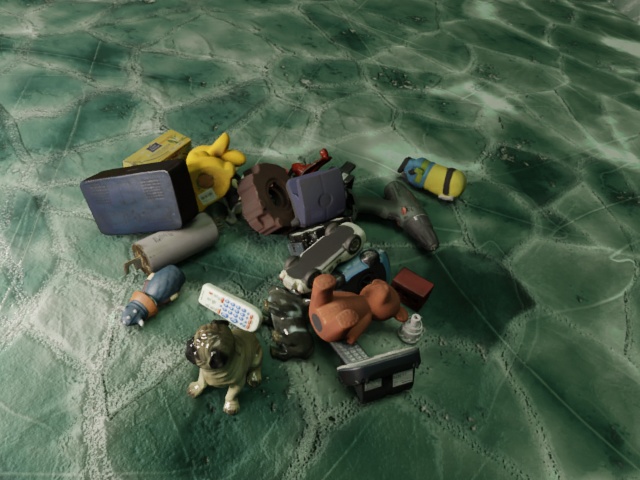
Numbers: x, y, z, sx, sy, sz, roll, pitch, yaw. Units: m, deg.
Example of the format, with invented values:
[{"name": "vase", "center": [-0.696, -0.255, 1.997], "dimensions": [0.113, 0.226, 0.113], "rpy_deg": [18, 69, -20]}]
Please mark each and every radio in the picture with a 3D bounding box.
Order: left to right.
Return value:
[{"name": "radio", "center": [-0.373, -0.085, 1.120], "dimensions": [0.230, 0.131, 0.073], "rpy_deg": [-4, 24, 23]}]

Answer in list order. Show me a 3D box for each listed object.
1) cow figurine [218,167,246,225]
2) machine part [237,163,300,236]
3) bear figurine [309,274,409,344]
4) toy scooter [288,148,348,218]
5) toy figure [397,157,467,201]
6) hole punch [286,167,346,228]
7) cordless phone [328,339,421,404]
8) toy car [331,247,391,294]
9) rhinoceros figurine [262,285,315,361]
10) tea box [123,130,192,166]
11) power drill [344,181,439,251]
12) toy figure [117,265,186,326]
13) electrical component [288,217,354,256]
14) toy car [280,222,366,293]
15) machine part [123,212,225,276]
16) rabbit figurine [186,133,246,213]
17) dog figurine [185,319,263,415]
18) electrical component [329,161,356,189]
[{"name": "cow figurine", "center": [-0.212, -0.126, 1.273], "dimensions": [0.068, 0.098, 0.167], "rpy_deg": [-14, 52, -18]}, {"name": "machine part", "center": [-0.107, -0.093, 1.225], "dimensions": [0.179, 0.056, 0.179], "rpy_deg": [30, 47, -38]}, {"name": "bear figurine", "center": [0.082, 0.120, 1.015], "dimensions": [0.196, 0.131, 0.120], "rpy_deg": [-15, 59, -24]}, {"name": "toy scooter", "center": [0.006, -0.137, 1.282], "dimensions": [0.184, 0.135, 0.075], "rpy_deg": [49, 38, 15]}, {"name": "toy figure", "center": [0.300, -0.168, 1.427], "dimensions": [0.180, 0.089, 0.082], "rpy_deg": [32, 55, 17]}, {"name": "hole punch", "center": [-0.002, -0.096, 1.183], "dimensions": [0.142, 0.092, 0.115], "rpy_deg": [-20, 93, -23]}, {"name": "cordless phone", "center": [0.089, 0.208, 1.023], "dimensions": [0.146, 0.088, 0.184], "rpy_deg": [-11, 30, -21]}, {"name": "toy car", "center": [0.065, 0.076, 1.137], "dimensions": [0.162, 0.109, 0.103], "rpy_deg": [-28, 33, -18]}, {"name": "rhinoceros figurine", "center": [-0.057, 0.143, 1.052], "dimensions": [0.112, 0.073, 0.190], "rpy_deg": [-2, 46, -12]}, {"name": "tea box", "center": [-0.386, -0.180, 1.292], "dimensions": [0.068, 0.098, 0.170], "rpy_deg": [26, 45, 13]}, {"name": "power drill", "center": [0.162, -0.061, 1.295], "dimensions": [0.207, 0.085, 0.232], "rpy_deg": [-3, 44, -11]}, {"name": "toy figure", "center": [-0.325, 0.113, 1.041], "dimensions": [0.064, 0.057, 0.154], "rpy_deg": [24, 50, 21]}, {"name": "electrical component", "center": [-0.002, -0.004, 1.182], "dimensions": [0.134, 0.115, 0.058], "rpy_deg": [-23, 98, -30]}, {"name": "toy car", "center": [0.008, 0.034, 1.075], "dimensions": [0.202, 0.056, 0.074], "rpy_deg": [-40, 49, -24]}, {"name": "machine part", "center": [-0.303, 0.006, 1.136], "dimensions": [0.243, 0.079, 0.079], "rpy_deg": [-28, 57, -34]}, {"name": "rabbit figurine", "center": [-0.256, -0.171, 1.208], "dimensions": [0.162, 0.121, 0.173], "rpy_deg": [-38, 31, 3]}, {"name": "dog figurine", "center": [-0.152, 0.178, 0.914], "dimensions": [0.121, 0.190, 0.172], "rpy_deg": [14, 43, 2]}, {"name": "electrical component", "center": [0.049, -0.155, 1.391], "dimensions": [0.075, 0.047, 0.119], "rpy_deg": [25, 45, 12]}]
